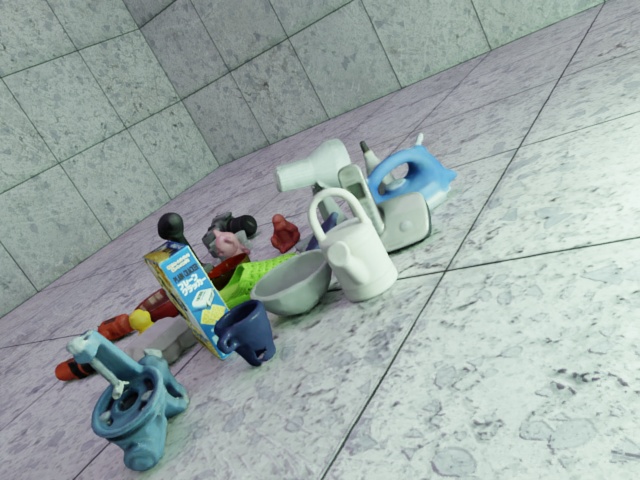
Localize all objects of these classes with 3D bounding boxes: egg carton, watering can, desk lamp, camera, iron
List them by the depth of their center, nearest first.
[{"bbox_3d":[0.049,0.002,0.973,0.101,0.194,0.172,-30,17,-3],"label":"watering can"},{"bbox_3d":[-0.326,0.216,1.168,0.107,0.069,0.150,-11,24,45],"label":"egg carton"},{"bbox_3d":[0.156,-0.110,1.217,0.259,0.142,0.118,-34,18,-15],"label":"iron"},{"bbox_3d":[-0.003,-0.104,1.327,0.203,0.214,0.117,-33,18,-14],"label":"desk lamp"},{"bbox_3d":[-0.270,-0.032,1.738,0.136,0.101,0.143,-16,21,35],"label":"camera"}]

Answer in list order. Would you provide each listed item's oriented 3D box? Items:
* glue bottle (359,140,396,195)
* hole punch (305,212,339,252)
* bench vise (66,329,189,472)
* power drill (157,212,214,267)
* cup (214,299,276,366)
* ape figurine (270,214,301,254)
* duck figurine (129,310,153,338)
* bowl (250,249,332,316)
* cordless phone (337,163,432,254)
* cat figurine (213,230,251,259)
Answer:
[{"bbox_3d":[0.134,-0.151,1.315,0.037,0.173,0.078,-39,20,-30],"label":"glue bottle"},{"bbox_3d":[0.011,0.004,1.205,0.101,0.091,0.108,-25,18,13],"label":"hole punch"},{"bbox_3d":[-0.302,0.216,0.872,0.121,0.220,0.207,-32,17,-9],"label":"bench vise"},{"bbox_3d":[-0.382,0.013,1.601,0.076,0.209,0.229,-36,18,-22],"label":"power drill"},{"bbox_3d":[-0.119,0.166,0.938,0.091,0.095,0.118,-19,19,28],"label":"cup"},{"bbox_3d":[-0.094,-0.023,1.449,0.077,0.092,0.076,-22,18,21],"label":"ape figurine"},{"bbox_3d":[-0.403,0.201,1.303,0.077,0.086,0.104,-26,17,9],"label":"duck figurine"},{"bbox_3d":[-0.042,0.091,1.067,0.167,0.075,0.167,-26,17,9],"label":"bowl"},{"bbox_3d":[0.120,-0.070,1.084,0.147,0.185,0.094,-21,19,25],"label":"cordless phone"},{"bbox_3d":[-0.243,0.014,1.534,0.067,0.118,0.127,-28,17,2],"label":"cat figurine"}]
